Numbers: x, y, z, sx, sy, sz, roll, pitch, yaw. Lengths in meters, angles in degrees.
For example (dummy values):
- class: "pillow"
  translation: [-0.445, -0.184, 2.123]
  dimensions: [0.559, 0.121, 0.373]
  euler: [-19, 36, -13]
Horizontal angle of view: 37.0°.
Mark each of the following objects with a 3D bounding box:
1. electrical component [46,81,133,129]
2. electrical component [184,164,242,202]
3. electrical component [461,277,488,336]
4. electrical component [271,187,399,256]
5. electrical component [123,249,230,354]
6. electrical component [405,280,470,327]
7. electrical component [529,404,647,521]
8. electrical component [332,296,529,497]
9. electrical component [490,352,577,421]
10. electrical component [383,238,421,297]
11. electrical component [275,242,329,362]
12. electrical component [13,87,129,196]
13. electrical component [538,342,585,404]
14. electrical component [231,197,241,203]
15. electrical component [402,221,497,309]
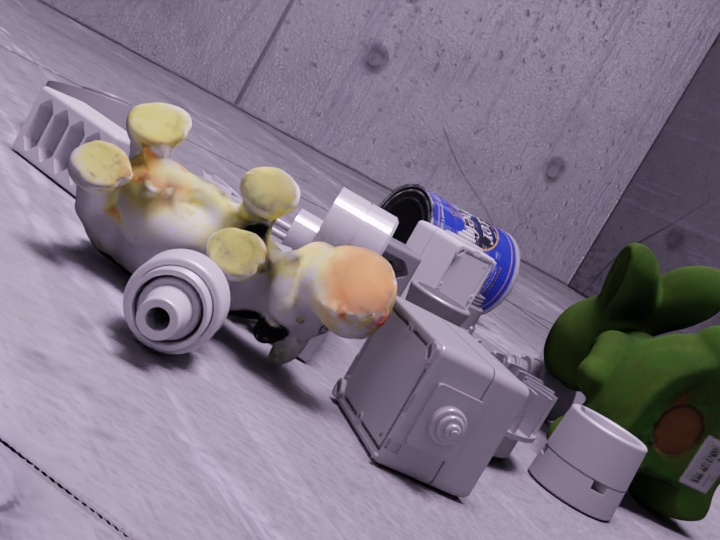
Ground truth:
- class: "electrical component"
  translation: [-0.201, -0.102, 0.817]
  dimensions: [0.099, 0.064, 0.099]
  euler: [19, -2, 1]
- class: "electrical component"
  translation: [-0.107, -0.044, 0.712]
  dimensions: [0.077, 0.044, 0.079]
  euler: [36, -9, 44]
- class: "electrical component"
  translation: [0.097, 0.029, 1.008]
  dimensions: [0.048, 0.062, 0.048]
  euler: [29, 7, -4]
- class: "electrical component"
  translation: [-0.029, -0.014, 0.671]
  dimensions: [0.074, 0.052, 0.138]
  euler: [30, -20, -2]
- class: "electrical component"
  translation: [-0.079, 0.015, 0.456]
  dimensions: [0.043, 0.043, 0.062]
  euler: [29, 8, -3]
- class: "electrical component"
  translation: [0.040, 0.041, 0.713]
  dimensions: [0.045, 0.055, 0.045]
  euler: [29, 7, -4]
- class: "electrical component"
  translation: [0.135, 0.111, 0.629]
  dimensions: [0.055, 0.047, 0.055]
  euler: [29, 7, -4]
- class: "electrical component"
  translation: [0.037, 0.062, 0.514]
  dimensions: [0.061, 0.061, 0.096]
  euler: [27, 7, -21]
- class: "electrical component"
  translation: [0.130, 0.085, 0.826]
  dimensions: [0.078, 0.040, 0.040]
  euler: [28, 7, -16]
- class: "electrical component"
  translation: [0.000, 0.000, 0.798]
  dimensions: [0.047, 0.065, 0.076]
  euler: [27, 7, -21]
- class: "electrical component"
  translation: [-0.040, 0.017, 0.603]
  dimensions: [0.055, 0.048, 0.066]
  euler: [37, 6, -3]
- class: "electrical component"
  translation: [-0.170, -0.074, 0.712]
  dimensions: [0.083, 0.047, 0.076]
  euler: [34, 8, 32]
- class: "electrical component"
  translation: [0.192, 0.096, 0.900]
  dimensions: [0.099, 0.064, 0.099]
  euler: [29, 7, -4]
- class: "electrical component"
  translation: [-0.109, -0.029, 0.637]
  dimensions: [0.066, 0.047, 0.077]
  euler: [30, 9, 5]
- class: "electrical component"
  translation: [0.068, 0.001, 0.943]
  dimensions: [0.061, 0.096, 0.062]
  euler: [35, 8, 40]
